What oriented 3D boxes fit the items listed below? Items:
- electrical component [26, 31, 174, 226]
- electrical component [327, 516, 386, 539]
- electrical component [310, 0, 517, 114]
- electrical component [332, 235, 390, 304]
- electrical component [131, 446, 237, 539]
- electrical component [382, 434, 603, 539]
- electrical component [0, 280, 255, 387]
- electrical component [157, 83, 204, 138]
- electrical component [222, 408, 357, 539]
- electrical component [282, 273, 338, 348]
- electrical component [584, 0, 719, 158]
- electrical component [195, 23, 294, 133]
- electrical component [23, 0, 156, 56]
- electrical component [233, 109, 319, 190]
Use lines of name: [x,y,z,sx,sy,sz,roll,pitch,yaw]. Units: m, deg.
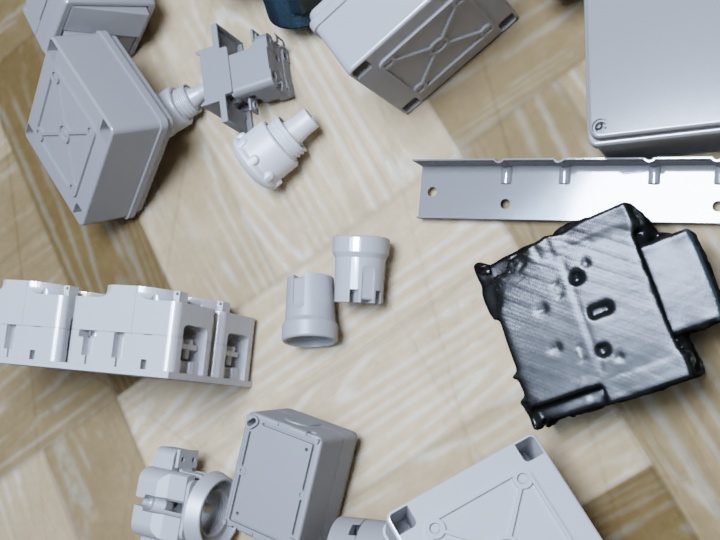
electrical component: [-0.205,-0.110,0.837,0.108,0.056,0.108,54,136,23]
electrical component: [0.009,0.191,0.707,0.047,0.055,0.055,-3,80,22]
electrical component: [0.038,-0.170,0.726,0.109,0.109,0.056,-40,70,14]
electrical component: [0.000,0.000,0.753,0.040,0.040,0.046,1,87,26]
electrical component: [-0.122,0.170,0.772,0.057,0.058,0.078,5,83,29]
electrical component: [0.085,0.173,0.648,0.109,0.056,0.108,-27,68,-11]
electrical component: [-0.184,0.046,0.796,0.186,0.105,0.060,2,82,26]
electrical component: [-0.142,-0.129,0.847,0.061,0.035,0.035,-28,70,16]
electrical component: [-0.047,0.149,0.740,0.062,0.061,0.096,15,94,29]
electrical component: [-0.035,0.029,0.765,0.040,0.040,0.046,-8,71,24]
electrical component: [0.199,-0.129,0.670,0.109,0.056,0.108,-4,79,25]
electrical component: [-0.086,-0.147,0.819,0.064,0.042,0.081,-14,76,21]
electrical component: [-0.210,-0.208,0.865,0.061,0.096,0.061,60,136,22]
electrical component: [-0.060,-0.094,0.796,0.062,0.048,0.048,-38,67,8]
